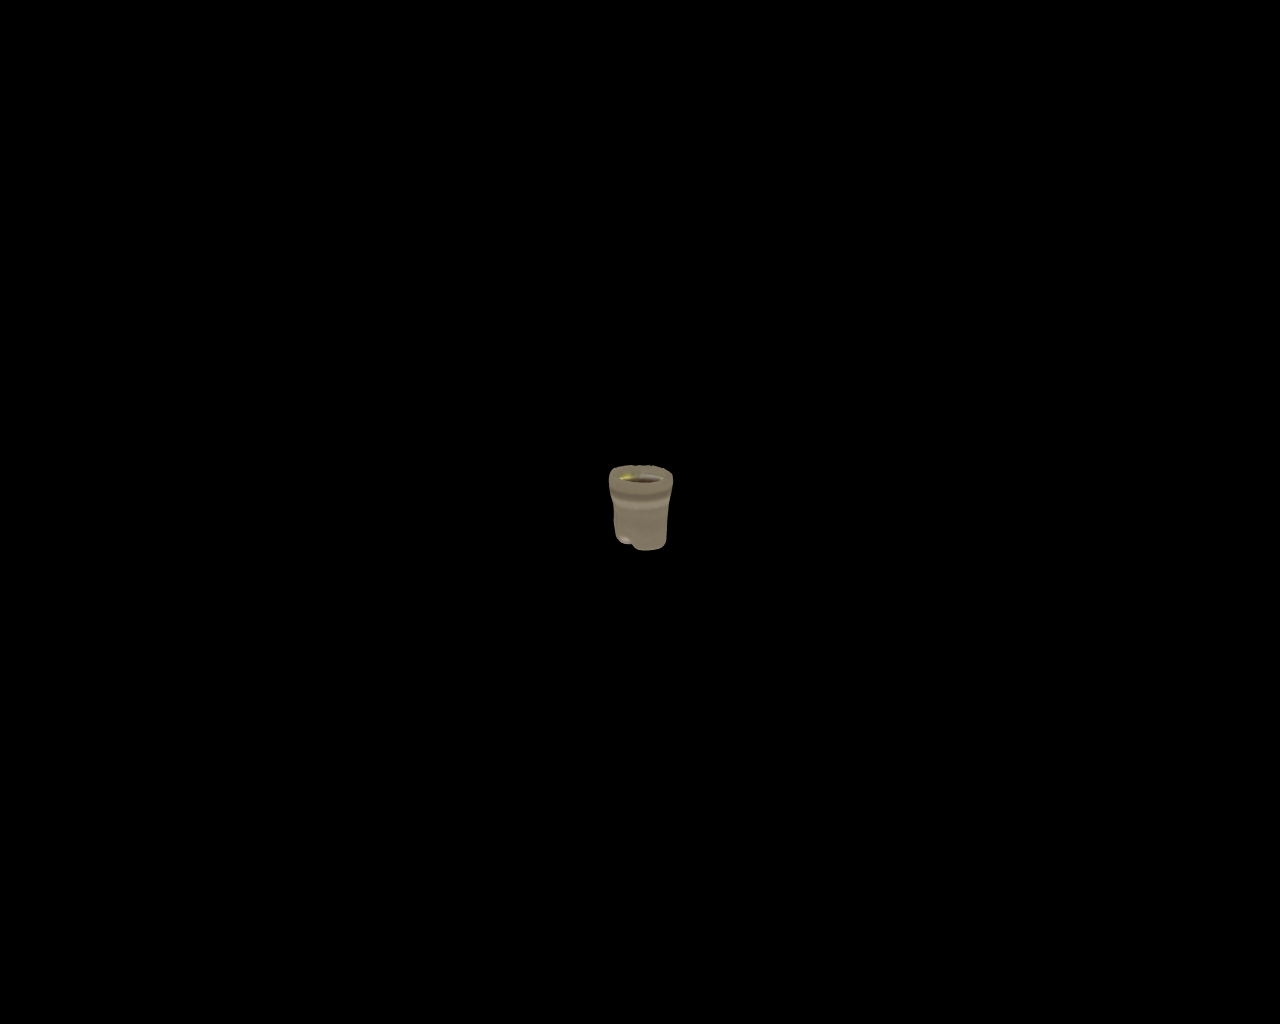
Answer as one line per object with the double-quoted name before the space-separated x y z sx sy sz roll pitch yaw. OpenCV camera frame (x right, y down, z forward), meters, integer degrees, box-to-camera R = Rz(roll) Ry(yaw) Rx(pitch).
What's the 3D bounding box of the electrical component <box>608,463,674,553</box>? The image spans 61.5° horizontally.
"electrical component" 0.001 -0.003 0.650 0.040 0.046 0.040 0 18 0
